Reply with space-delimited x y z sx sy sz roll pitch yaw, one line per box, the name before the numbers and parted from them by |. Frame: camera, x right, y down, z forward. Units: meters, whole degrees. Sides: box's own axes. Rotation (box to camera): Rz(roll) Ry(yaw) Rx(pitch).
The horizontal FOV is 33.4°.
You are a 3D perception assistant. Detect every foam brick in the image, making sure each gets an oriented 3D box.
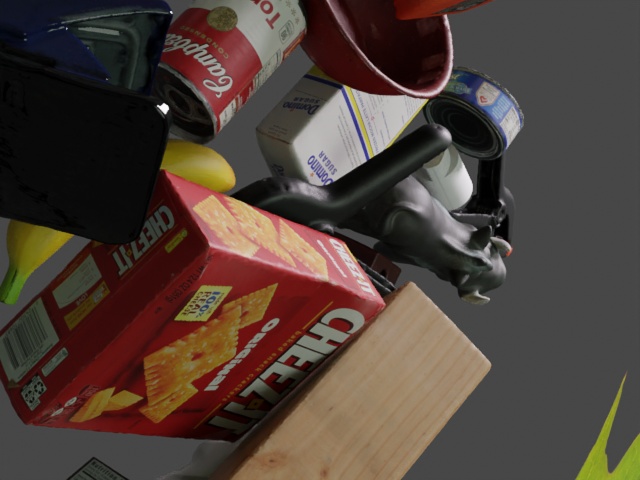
foam brick | 0.024 0.042 0.899 0.053 0.051 0.078 36 79 -56

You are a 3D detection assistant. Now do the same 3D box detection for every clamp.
clamp | 0.159 -0.024 1.062 0.120 0.039 0.171 -50 143 -22
clamp | -0.005 0.001 0.789 0.209 0.036 0.165 -13 131 -23

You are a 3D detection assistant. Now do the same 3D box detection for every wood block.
wood block | 0.017 0.137 0.765 0.205 0.090 0.091 -45 -177 -27

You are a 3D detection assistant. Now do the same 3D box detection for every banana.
banana | -0.124 -0.030 0.670 0.197 0.037 0.070 -30 150 -41

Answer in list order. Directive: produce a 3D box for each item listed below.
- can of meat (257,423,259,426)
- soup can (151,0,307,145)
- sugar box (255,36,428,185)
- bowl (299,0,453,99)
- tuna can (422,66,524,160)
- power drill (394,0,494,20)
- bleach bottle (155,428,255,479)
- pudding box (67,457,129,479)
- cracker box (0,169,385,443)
can of meat | -0.003 0.155 0.860 0.057 0.084 0.102 -36 180 -26
soup can | -0.063 -0.119 0.670 0.102 0.069 0.068 -51 143 -25
sugar box | 0.028 -0.106 0.827 0.176 0.048 0.093 -47 141 -22
bowl | 0.024 -0.161 0.741 0.161 0.055 0.162 30 48 -40
tuna can | 0.133 -0.110 0.934 0.033 0.086 0.086 -53 144 -18
power drill | 0.063 -0.247 0.718 0.184 0.057 0.187 -19 95 -48
bleach bottle | -0.122 0.223 0.774 0.250 0.103 0.068 -44 148 -41
pudding box | -0.158 0.206 0.704 0.113 0.090 0.039 -37 134 -36
cracker box | -0.076 0.056 0.691 0.164 0.072 0.213 -43 150 16
